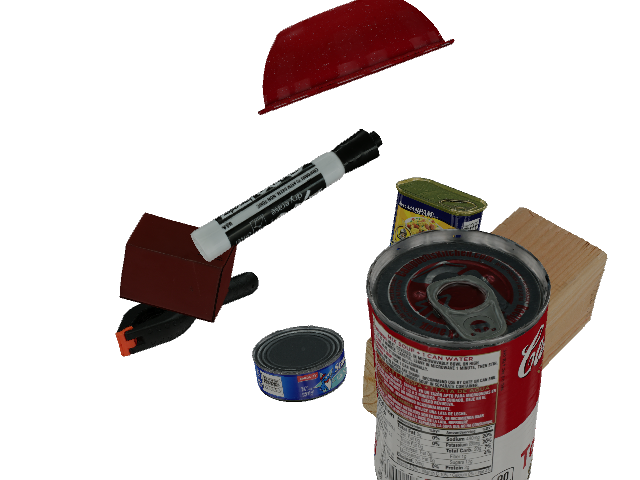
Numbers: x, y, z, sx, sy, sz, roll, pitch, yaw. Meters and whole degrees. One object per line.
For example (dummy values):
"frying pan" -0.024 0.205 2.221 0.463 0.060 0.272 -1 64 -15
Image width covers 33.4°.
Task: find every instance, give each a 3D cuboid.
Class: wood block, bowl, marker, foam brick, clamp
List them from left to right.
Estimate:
"foam brick" -0.110 0.021 0.825 0.078 0.051 0.053 15 30 3
"clamp" -0.149 0.073 1.162 0.120 0.039 0.171 -6 25 33
"marker" -0.017 -0.027 0.597 0.121 0.020 0.020 -33 8 -13
"bowl" 0.018 -0.150 0.826 0.162 0.055 0.162 -20 7 2
"wood block" 0.136 0.073 0.878 0.091 0.090 0.205 33 53 29

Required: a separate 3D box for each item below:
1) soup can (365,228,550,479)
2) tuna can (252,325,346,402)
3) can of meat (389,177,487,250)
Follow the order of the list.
"soup can" 0.053 0.056 0.424 0.068 0.102 0.068 -2 36 2
"tuna can" -0.019 0.114 0.990 0.086 0.034 0.086 -7 24 3
"can of meat" 0.128 -0.013 1.184 0.102 0.084 0.057 24 28 35
